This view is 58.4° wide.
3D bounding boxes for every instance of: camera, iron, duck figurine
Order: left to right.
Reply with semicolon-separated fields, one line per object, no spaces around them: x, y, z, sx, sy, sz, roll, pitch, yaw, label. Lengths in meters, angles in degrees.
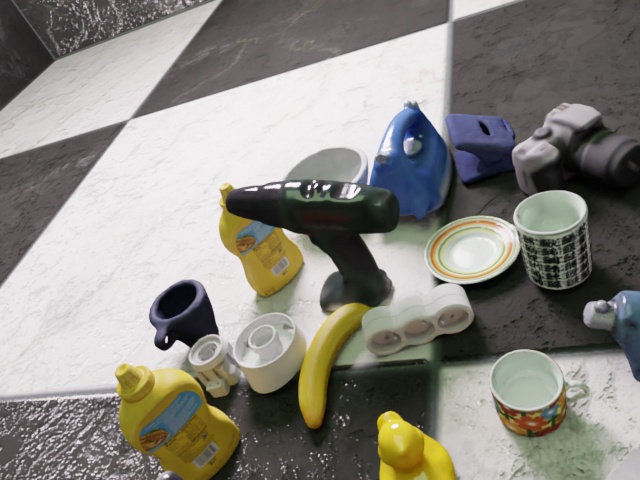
0.143;-0.148;0.928;0.118;0.142;0.258;-3;43;29;iron
0.088;0.219;0.570;0.077;0.086;0.104;-29;37;-1;duck figurine
0.363;-0.122;0.793;0.143;0.101;0.136;-34;37;-9;camera

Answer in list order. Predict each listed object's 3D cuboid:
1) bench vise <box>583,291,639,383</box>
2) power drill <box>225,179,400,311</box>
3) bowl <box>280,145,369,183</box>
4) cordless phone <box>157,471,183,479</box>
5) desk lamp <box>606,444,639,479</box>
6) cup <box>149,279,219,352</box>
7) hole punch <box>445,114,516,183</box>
0.348;0.048;0.498;0.207;0.220;0.121;-21;37;8;bench vise
0.007;0.003;0.776;0.229;0.209;0.075;-7;42;26;power drill
0.015;-0.087;0.991;0.167;0.075;0.167;-17;38;14;bowl
-0.131;0.304;0.521;0.093;0.185;0.148;-1;44;31;cordless phone
0.268;0.238;0.326;0.118;0.214;0.202;-34;37;-8;desk lamp
-0.195;0.130;0.846;0.091;0.095;0.118;-8;41;25;cup
0.258;-0.160;0.913;0.101;0.091;0.108;-17;38;14;hole punch
